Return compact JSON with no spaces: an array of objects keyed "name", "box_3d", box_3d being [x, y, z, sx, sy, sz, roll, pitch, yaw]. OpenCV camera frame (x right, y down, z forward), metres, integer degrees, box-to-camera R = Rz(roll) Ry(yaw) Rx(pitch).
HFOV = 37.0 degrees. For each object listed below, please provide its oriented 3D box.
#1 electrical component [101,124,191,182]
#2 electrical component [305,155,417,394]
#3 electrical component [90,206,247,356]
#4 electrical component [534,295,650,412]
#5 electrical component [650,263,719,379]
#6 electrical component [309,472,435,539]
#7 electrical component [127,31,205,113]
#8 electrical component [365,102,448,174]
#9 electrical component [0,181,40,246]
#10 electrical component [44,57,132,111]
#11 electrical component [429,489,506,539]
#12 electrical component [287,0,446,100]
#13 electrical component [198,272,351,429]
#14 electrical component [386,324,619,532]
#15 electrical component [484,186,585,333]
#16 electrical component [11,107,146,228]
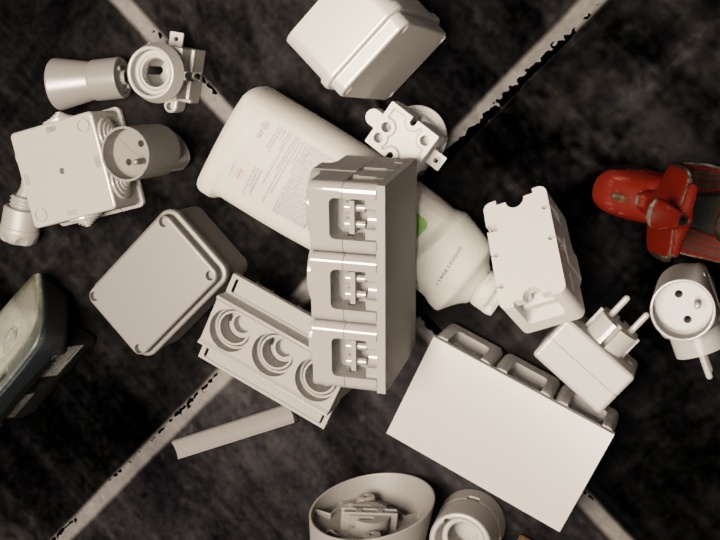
[{"name":"electrical component","box_3d":[-0.171,-0.097,0.878,0.043,0.081,0.043,4,101,19]},{"name":"electrical component","box_3d":[0.000,0.000,0.772,0.062,0.089,0.150,5,109,16]},{"name":"electrical component","box_3d":[-0.162,0.009,0.906,0.113,0.057,0.078,-44,84,20]},{"name":"electrical component","box_3d":[0.182,0.053,0.804,0.066,0.047,0.076,42,109,8]},{"name":"electrical component","box_3d":[0.237,0.039,0.767,0.043,0.077,0.079,-19,92,20]},{"name":"electrical component","box_3d":[0.008,0.205,0.863,0.099,0.099,0.064,10,109,17]},{"name":"electrical component","box_3d":[-0.158,-0.161,0.877,0.048,0.055,0.066,13,103,16]},{"name":"electrical component","box_3d":[0.039,-0.101,0.821,0.066,0.055,0.048,39,109,9]},{"name":"electrical component","box_3d":[-0.298,-0.054,0.953,0.035,0.035,0.061,17,101,15]},{"name":"electrical component","box_3d":[-0.227,-0.160,0.909,0.065,0.044,0.044,-3,98,14]},{"name":"electrical component","box_3d":[0.085,0.210,0.863,0.055,0.047,0.055,3,100,18]},{"name":"electrical component","box_3d":[0.008,-0.171,0.790,0.078,0.113,0.057,-45,81,20]},{"name":"electrical component","box_3d":[-0.061,0.063,0.878,0.121,0.063,0.078,28,107,12]},{"name":"electrical component","box_3d":[0.111,0.117,0.831,0.150,0.062,0.089,28,107,12]},{"name":"electrical component","box_3d":[0.130,-0.005,0.793,0.050,0.056,0.089,-18,58,21]},{"name":"electrical component","box_3d":[-0.243,-0.086,0.921,0.100,0.048,0.099,-12,95,20]}]
